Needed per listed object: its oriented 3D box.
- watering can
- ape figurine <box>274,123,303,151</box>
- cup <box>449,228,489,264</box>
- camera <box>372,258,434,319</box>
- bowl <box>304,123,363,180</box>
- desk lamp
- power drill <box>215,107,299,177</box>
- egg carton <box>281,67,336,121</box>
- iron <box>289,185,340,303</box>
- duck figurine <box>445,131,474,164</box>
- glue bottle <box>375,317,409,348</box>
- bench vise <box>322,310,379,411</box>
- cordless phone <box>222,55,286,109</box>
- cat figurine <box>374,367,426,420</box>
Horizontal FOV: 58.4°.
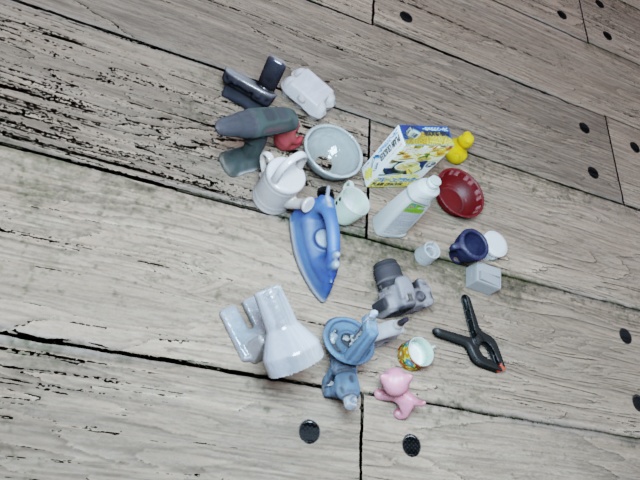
[{"bbox_3d":[-0.079,-0.141,1.351,0.173,0.193,0.101,35,56,-5],"label":"watering can"},{"bbox_3d":[-0.079,-0.279,1.482,0.078,0.092,0.076,48,56,4],"label":"ape figurine"},{"bbox_3d":[0.382,0.029,1.546,0.118,0.094,0.091,-5,68,-27],"label":"cup"},{"bbox_3d":[0.197,0.112,1.412,0.143,0.100,0.137,-6,68,-28],"label":"camera"},{"bbox_3d":[0.025,-0.219,1.512,0.168,0.074,0.167,11,61,-20],"label":"bowl"},{"bbox_3d":[-0.101,0.188,1.164,0.118,0.213,0.203,-23,77,-32],"label":"desk lamp"},{"bbox_3d":[-0.166,-0.237,1.349,0.230,0.208,0.075,-25,77,-33],"label":"power drill"},{"bbox_3d":[-0.032,-0.403,1.580,0.150,0.069,0.107,40,55,-2],"label":"egg carton"},{"bbox_3d":[0.012,0.005,1.353,0.119,0.141,0.258,0,66,-25],"label":"iron"},{"bbox_3d":[0.428,-0.285,1.731,0.077,0.086,0.105,33,56,-7],"label":"duck figurine"},{"bbox_3d":[0.155,0.206,1.301,0.078,0.173,0.037,-1,66,-26],"label":"glue bottle"},{"bbox_3d":[0.081,0.244,1.218,0.122,0.219,0.207,-9,69,-28],"label":"bench vise"},{"bbox_3d":[-0.165,-0.423,1.457,0.148,0.184,0.094,24,57,-13],"label":"cordless phone"},{"bbox_3d":[0.180,0.335,1.282,0.128,0.117,0.067,41,55,-1],"label":"cat figurine"}]
